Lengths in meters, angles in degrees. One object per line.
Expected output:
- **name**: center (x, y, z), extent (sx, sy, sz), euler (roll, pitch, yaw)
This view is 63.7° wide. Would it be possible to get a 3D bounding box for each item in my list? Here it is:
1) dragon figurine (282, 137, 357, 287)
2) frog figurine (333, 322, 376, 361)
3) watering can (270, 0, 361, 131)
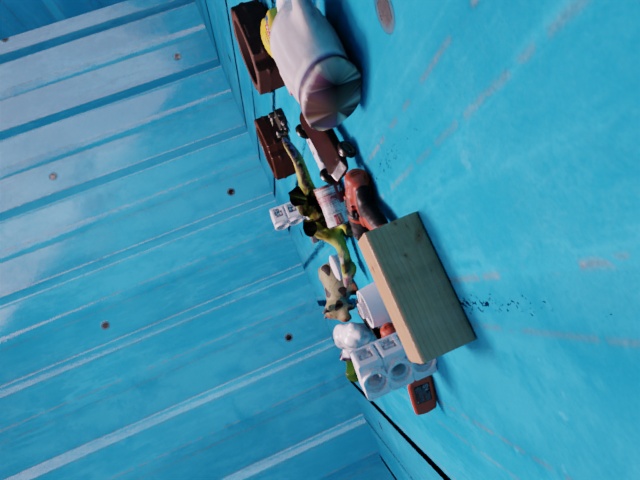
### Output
- **dragon figurine**: center (0.004, -0.070, 1.391), extent (0.122, 0.415, 0.240), euler (-23, -16, 1)
- **frog figurine**: center (0.102, 0.280, 1.528), extent (0.137, 0.156, 0.125), euler (9, 48, 27)
- **watering can**: center (-0.021, -0.315, 0.797), extent (0.104, 0.228, 0.341), euler (-23, -25, -7)
